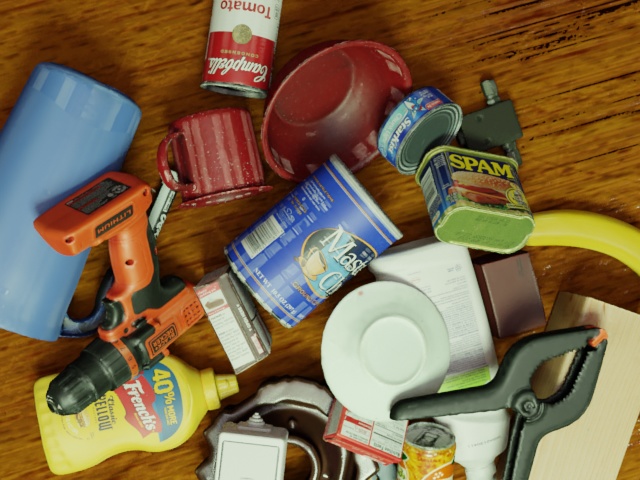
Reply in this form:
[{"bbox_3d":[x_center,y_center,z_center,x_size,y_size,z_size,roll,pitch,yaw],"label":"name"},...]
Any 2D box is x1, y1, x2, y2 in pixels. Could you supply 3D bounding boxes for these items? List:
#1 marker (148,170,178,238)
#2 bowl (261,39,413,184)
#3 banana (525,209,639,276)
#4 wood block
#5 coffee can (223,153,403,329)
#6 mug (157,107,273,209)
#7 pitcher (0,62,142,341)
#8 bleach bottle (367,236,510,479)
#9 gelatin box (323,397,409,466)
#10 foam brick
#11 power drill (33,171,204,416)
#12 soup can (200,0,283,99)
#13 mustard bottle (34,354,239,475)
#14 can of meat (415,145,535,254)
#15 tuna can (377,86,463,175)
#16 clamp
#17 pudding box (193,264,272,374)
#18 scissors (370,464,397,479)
[{"bbox_3d":[-0.166,-0.012,1.052,0.020,0.020,0.121,24,90,-6],"label":"marker"},{"bbox_3d":[0.006,-0.133,1.021,0.162,0.162,0.055,-34,50,-3],"label":"bowl"},{"bbox_3d":[0.283,0.008,1.083,0.197,0.037,0.069,24,89,-5],"label":"banana"},{"bbox_3d":[0.257,0.163,1.060,0.090,0.090,0.206,19,90,-5],"label":"wood block"},{"bbox_3d":[-0.007,0.001,1.016,0.140,0.103,0.103,-40,95,5],"label":"coffee can"},{"bbox_3d":[-0.107,-0.077,1.013,0.117,0.093,0.081,-10,88,-44],"label":"mug"},{"bbox_3d":[-0.252,-0.032,0.997,0.145,0.149,0.243,22,87,23],"label":"pitcher"},{"bbox_3d":[0.125,0.125,1.062,0.102,0.068,0.251,-15,96,-3],"label":"bleach bottle"},{"bbox_3d":[0.048,0.161,1.015,0.073,0.030,0.089,26,62,-22],"label":"gelatin box"},{"bbox_3d":[0.187,0.052,1.069,0.053,0.051,0.078,-15,95,-7],"label":"foam brick"},{"bbox_3d":[-0.193,0.047,0.965,0.184,0.057,0.187,-41,136,-35],"label":"power drill"},{"bbox_3d":[-0.075,-0.193,1.030,0.068,0.068,0.102,8,90,-5],"label":"soup can"},{"bbox_3d":[-0.174,0.161,1.038,0.191,0.058,0.096,-12,81,-5],"label":"mustard bottle"},{"bbox_3d":[0.151,-0.038,1.032,0.102,0.084,0.058,9,134,-19],"label":"can of meat"},{"bbox_3d":[0.096,-0.107,1.038,0.086,0.086,0.034,-43,64,-2],"label":"tuna can"},{"bbox_3d":[0.178,0.148,0.988,0.164,0.036,0.210,41,88,-10],"label":"clamp"},{"bbox_3d":[-0.081,0.071,1.016,0.039,0.113,0.090,-27,94,-1],"label":"pudding box"},{"bbox_3d":[0.073,0.209,1.082,0.096,0.016,0.202,24,90,-5],"label":"scissors"}]
